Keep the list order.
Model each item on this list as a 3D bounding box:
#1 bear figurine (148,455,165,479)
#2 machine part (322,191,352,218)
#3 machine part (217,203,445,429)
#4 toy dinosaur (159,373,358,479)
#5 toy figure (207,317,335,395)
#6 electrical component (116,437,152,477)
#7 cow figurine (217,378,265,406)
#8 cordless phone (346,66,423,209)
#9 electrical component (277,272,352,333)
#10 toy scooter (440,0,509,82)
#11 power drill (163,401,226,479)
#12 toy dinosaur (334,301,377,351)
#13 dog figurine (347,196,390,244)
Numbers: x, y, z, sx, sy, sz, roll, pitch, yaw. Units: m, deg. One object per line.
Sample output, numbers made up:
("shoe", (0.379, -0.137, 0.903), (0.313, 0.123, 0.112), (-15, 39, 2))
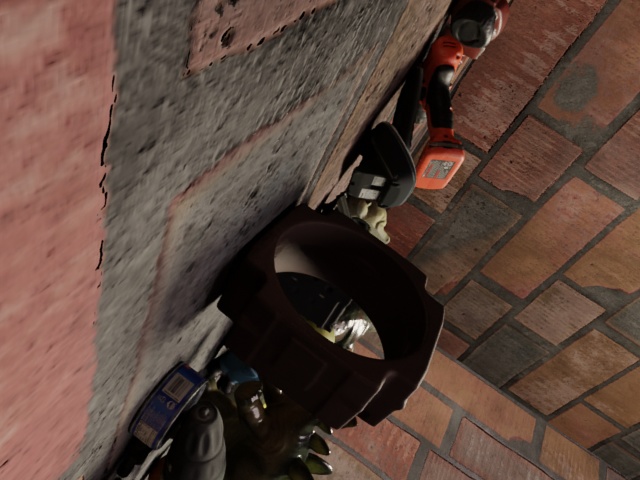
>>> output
("bear figurine", (-0.264, 0.461, 0.911), (0.196, 0.132, 0.120), (-49, 178, -9))
("machine part", (0.006, -0.008, 0.787), (0.139, 0.039, 0.084), (-43, 139, -39))
("machine part", (0.015, 0.070, 0.544), (0.087, 0.201, 0.201), (-56, 176, 36))
("toy dinosaur", (-0.113, 0.276, 0.694), (0.471, 0.198, 0.105), (-28, -174, 41))
("toy figure", (-0.067, 0.152, 0.754), (0.180, 0.082, 0.089), (-23, -136, 16))
("electrical component", (-0.188, 0.216, 0.601), (0.094, 0.021, 0.063), (-55, 175, 1))
("cow figurine", (-0.148, 0.267, 0.828), (0.068, 0.098, 0.167), (23, 110, -45))
("cordless phone", (0.108, -0.151, 0.791), (0.146, 0.089, 0.184), (102, 4, -77))
("electrical component", (0.000, 0.037, 0.693), (0.134, 0.115, 0.058), (-62, 177, 24))
("toy scooter", (0.233, -0.325, 0.796), (0.135, 0.075, 0.184), (-54, 178, -12))
("power drill", (-0.145, 0.302, 0.544), (0.231, 0.086, 0.207), (110, -16, -46))
("toy dinosaur", (0.017, 0.163, 0.996), (0.405, 0.131, 0.192), (-18, 158, -38))
("dog figurine", (0.098, -0.082, 1.087), (0.172, 0.121, 0.190), (123, -10, -60))
